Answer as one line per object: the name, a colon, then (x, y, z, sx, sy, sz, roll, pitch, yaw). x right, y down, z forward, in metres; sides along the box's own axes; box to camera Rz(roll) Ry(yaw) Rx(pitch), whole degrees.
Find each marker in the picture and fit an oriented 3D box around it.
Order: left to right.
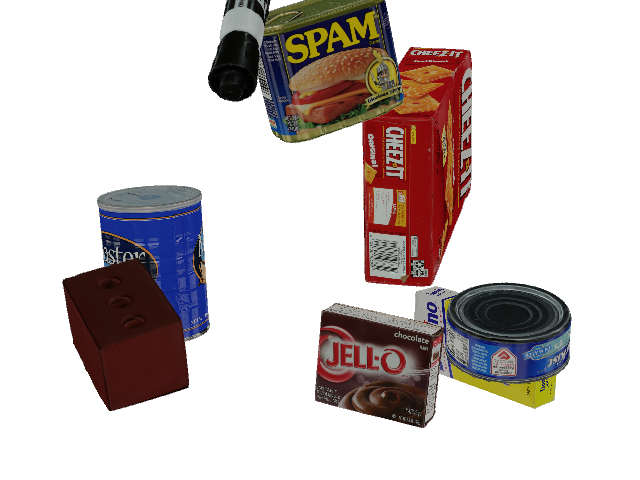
marker: (-0.030, -0.100, 0.441, 0.020, 0.121, 0.020, 3, -42, 2)

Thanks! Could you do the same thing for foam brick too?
foam brick: (-0.121, 0.057, 0.658, 0.052, 0.051, 0.078, -16, 37, -24)

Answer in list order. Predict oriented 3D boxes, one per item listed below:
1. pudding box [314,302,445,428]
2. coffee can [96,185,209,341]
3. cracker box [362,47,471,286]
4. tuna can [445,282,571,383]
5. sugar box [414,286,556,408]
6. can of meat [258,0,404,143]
pudding box: (0.053, 0.113, 0.980, 0.114, 0.090, 0.039, 10, 17, 21)
coffee can: (-0.166, 0.023, 1.068, 0.103, 0.140, 0.103, -2, 14, 0)
cracker box: (0.097, -0.076, 1.017, 0.072, 0.164, 0.213, 5, 27, 16)
tuna can: (0.129, 0.062, 0.735, 0.086, 0.034, 0.086, -2, 25, 1)
sugar box: (0.182, 0.117, 1.199, 0.177, 0.093, 0.048, 14, 18, 43)
can of meat: (0.004, -0.124, 0.748, 0.102, 0.084, 0.057, -20, 23, -15)
